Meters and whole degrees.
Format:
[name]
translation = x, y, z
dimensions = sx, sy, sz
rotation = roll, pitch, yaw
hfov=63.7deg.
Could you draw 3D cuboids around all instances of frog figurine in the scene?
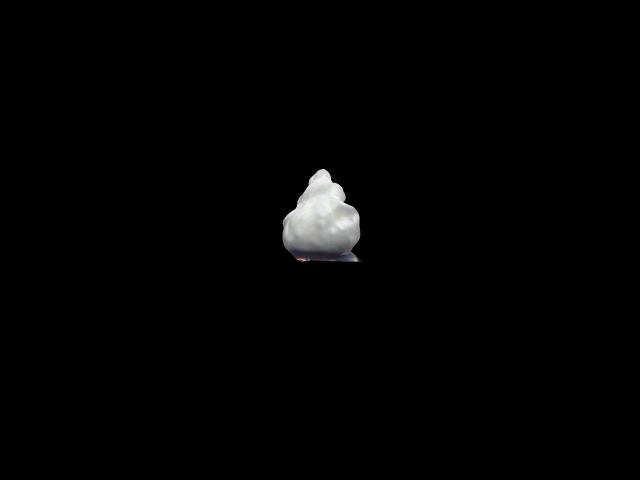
[frog figurine]
translation = 0.003, -0.043, 0.850
dimensions = 0.137, 0.160, 0.122
rotation = -5, -7, 43
